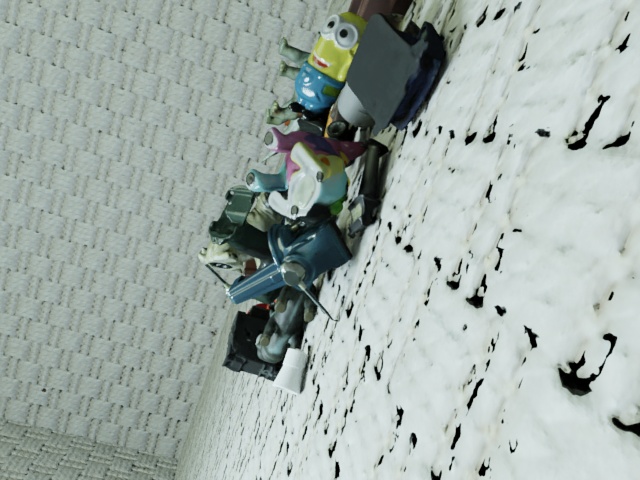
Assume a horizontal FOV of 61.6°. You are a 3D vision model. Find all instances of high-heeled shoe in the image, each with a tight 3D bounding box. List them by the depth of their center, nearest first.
[{"bbox_3d":[0.019,-0.269,1.216,0.145,0.086,0.249,-34,17,-9],"label":"high-heeled shoe"}]

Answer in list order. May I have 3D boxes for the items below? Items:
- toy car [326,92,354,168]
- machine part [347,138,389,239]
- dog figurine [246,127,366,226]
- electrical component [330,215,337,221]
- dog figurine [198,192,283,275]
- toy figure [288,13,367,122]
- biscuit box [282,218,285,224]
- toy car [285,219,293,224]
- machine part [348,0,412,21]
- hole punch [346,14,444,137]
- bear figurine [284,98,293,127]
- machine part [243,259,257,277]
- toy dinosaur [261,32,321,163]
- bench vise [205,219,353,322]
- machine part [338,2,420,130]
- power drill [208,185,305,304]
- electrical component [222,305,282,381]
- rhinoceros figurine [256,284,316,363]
[{"bbox_3d":[0.043,-0.226,0.997,0.089,0.053,0.202,66,-153,-52],"label":"toy car"},{"bbox_3d":[0.067,-0.075,0.757,0.084,0.039,0.139,113,170,-72],"label":"machine part"},{"bbox_3d":[0.010,-0.105,0.834,0.192,0.219,0.108,38,119,31],"label":"dog figurine"},{"bbox_3d":[-0.001,-0.004,0.977,0.078,0.045,0.102,47,-120,-69],"label":"electrical component"},{"bbox_3d":[-0.155,-0.030,1.124,0.121,0.172,0.190,132,146,-67],"label":"dog figurine"},{"bbox_3d":[0.015,-0.284,0.880,0.180,0.082,0.089,-60,1,28],"label":"toy figure"},{"bbox_3d":[-0.065,-0.054,1.321,0.059,0.063,0.202,-82,15,-47],"label":"biscuit box"},{"bbox_3d":[-0.015,-0.101,1.109,0.056,0.073,0.201,-177,105,-76],"label":"toy car"},{"bbox_3d":[0.104,-0.429,1.017,0.201,0.087,0.201,-83,17,-48],"label":"machine part"},{"bbox_3d":[0.108,-0.212,0.689,0.142,0.092,0.116,-59,46,43],"label":"hole punch"},{"bbox_3d":[-0.013,-0.400,1.481,0.132,0.120,0.195,146,142,-79],"label":"bear figurine"},{"bbox_3d":[-0.125,0.061,1.273,0.179,0.056,0.179,0,-90,-76],"label":"machine part"},{"bbox_3d":[-0.026,-0.362,1.343,0.131,0.192,0.404,-97,19,-48],"label":"toy dinosaur"},{"bbox_3d":[-0.059,0.045,0.844,0.241,0.128,0.224,-28,22,20],"label":"bench vise"},{"bbox_3d":[0.089,-0.254,0.824,0.243,0.079,0.079,124,161,-55],"label":"machine part"},{"bbox_3d":[-0.094,-0.014,0.981,0.086,0.207,0.232,14,70,37],"label":"power drill"},{"bbox_3d":[-0.125,0.199,1.067,0.058,0.115,0.134,123,160,-49],"label":"electrical component"},{"bbox_3d":[-0.067,0.151,0.962,0.112,0.073,0.190,-92,23,-58],"label":"rhinoceros figurine"}]
